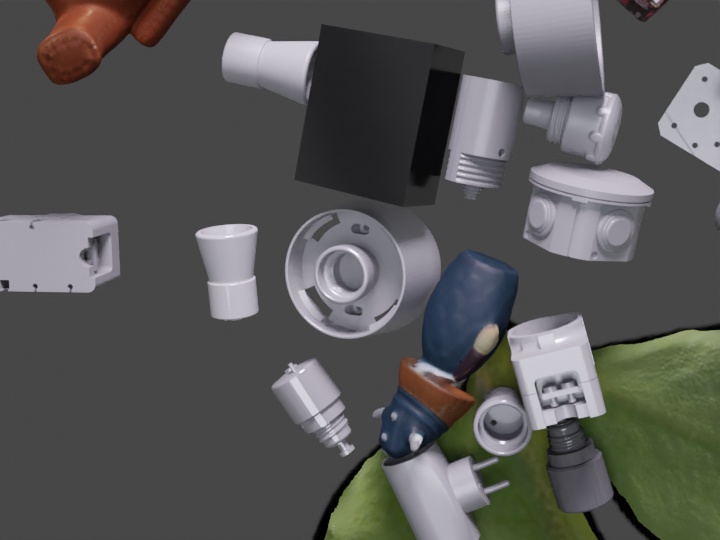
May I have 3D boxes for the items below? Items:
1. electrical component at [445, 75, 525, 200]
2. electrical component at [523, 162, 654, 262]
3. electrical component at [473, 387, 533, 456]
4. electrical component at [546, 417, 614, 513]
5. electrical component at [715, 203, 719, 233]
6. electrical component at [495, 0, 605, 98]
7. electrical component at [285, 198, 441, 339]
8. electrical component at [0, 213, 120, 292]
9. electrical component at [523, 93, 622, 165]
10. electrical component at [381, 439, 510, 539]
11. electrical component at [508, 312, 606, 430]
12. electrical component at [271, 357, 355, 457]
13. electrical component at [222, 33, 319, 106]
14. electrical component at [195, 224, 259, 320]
[{"bbox_3d":[0.083,-0.088,0.726,0.043,0.043,0.081,12,101,7],"label":"electrical component"},{"bbox_3d":[0.148,-0.039,0.706,0.080,0.080,0.051,11,106,7],"label":"electrical component"},{"bbox_3d":[0.101,0.104,0.753,0.040,0.046,0.040,1,99,9],"label":"electrical component"},{"bbox_3d":[0.150,0.133,0.753,0.040,0.040,0.078,-16,96,11],"label":"electrical component"},{"bbox_3d":[0.257,-0.025,0.695,0.040,0.078,0.040,1,113,3],"label":"electrical component"},{"bbox_3d":[0.119,-0.160,0.679,0.060,0.108,0.108,-5,98,16],"label":"electrical component"},{"bbox_3d":[0.000,0.000,0.755,0.099,0.064,0.099,3,98,22],"label":"electrical component"},{"bbox_3d":[-0.225,-0.013,0.780,0.089,0.055,0.050,1,99,9],"label":"electrical component"},{"bbox_3d":[0.141,-0.099,0.716,0.062,0.048,0.048,16,101,14],"label":"electrical component"},{"bbox_3d":[0.067,0.157,0.768,0.079,0.044,0.077,-24,95,12],"label":"electrical component"},{"bbox_3d":[0.131,0.063,0.719,0.050,0.089,0.055,-15,96,11],"label":"electrical component"},{"bbox_3d":[-0.030,0.099,0.776,0.040,0.040,0.078,-33,93,12],"label":"electrical component"},{"bbox_3d":[-0.062,-0.141,0.743,0.065,0.044,0.044,14,101,11],"label":"electrical component"},{"bbox_3d":[-0.093,0.003,0.771,0.044,0.044,0.065,-2,103,9],"label":"electrical component"}]
